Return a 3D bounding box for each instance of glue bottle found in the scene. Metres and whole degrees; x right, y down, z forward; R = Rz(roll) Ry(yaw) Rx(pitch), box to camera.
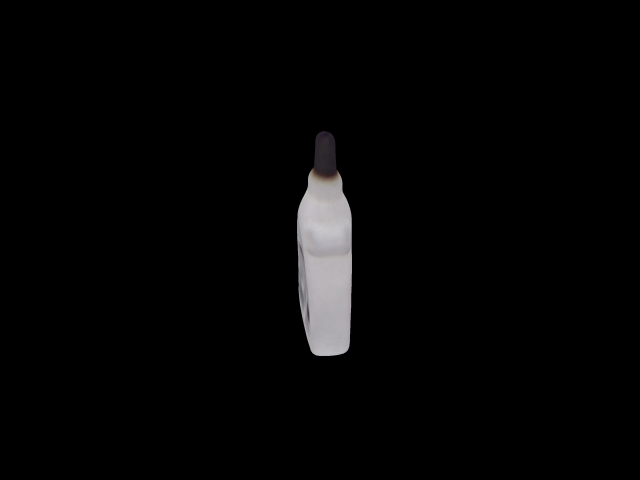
[{"bbox_3d":[0.004,0.001,0.400,0.037,0.173,0.078,-6,43,-6],"label":"glue bottle"}]
